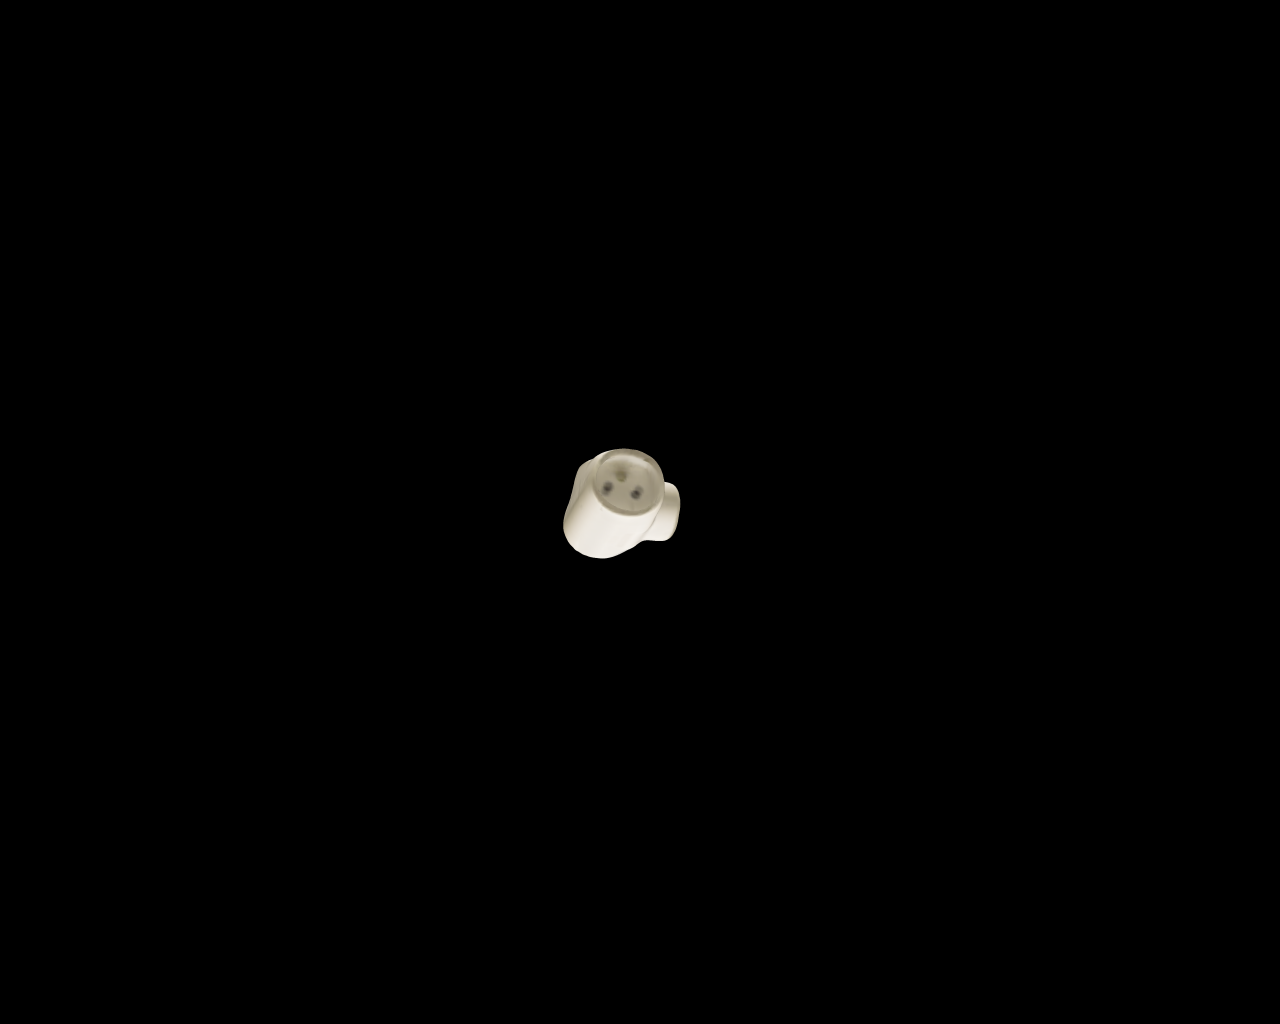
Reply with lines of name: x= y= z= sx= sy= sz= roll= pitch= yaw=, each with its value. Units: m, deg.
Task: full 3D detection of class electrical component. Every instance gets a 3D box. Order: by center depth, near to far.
electrical component: x=0.001 y=-0.003 z=0.650 sx=0.079 sy=0.043 sz=0.077 roll=6 pitch=-23 yaw=-14
